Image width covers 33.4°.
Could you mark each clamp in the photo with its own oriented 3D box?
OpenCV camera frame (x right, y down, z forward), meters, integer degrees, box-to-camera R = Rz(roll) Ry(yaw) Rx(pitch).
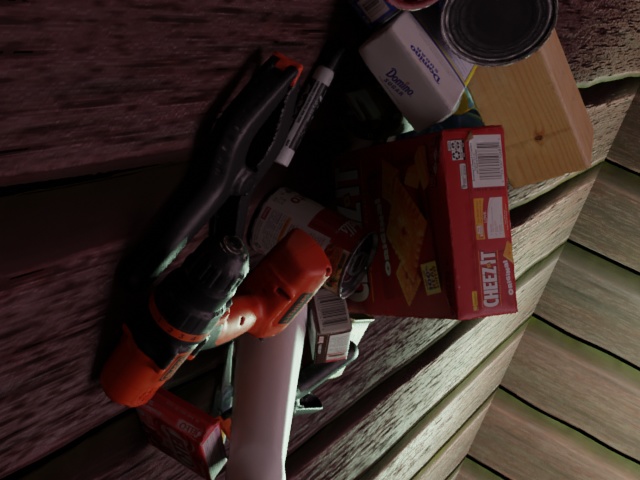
[{"bbox_3d":[-0.040,0.173,1.134,0.171,0.039,0.120,-23,147,-32],"label":"clamp"},{"bbox_3d":[-0.069,-0.048,0.848,0.210,0.036,0.164,-60,163,5],"label":"clamp"}]

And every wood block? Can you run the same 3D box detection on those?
[{"bbox_3d":[0.210,-0.170,1.122,0.206,0.091,0.090,62,29,-25],"label":"wood block"}]

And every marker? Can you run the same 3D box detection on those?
[{"bbox_3d":[-0.009,-0.121,0.934,0.121,0.020,0.020,-63,161,-1],"label":"marker"}]

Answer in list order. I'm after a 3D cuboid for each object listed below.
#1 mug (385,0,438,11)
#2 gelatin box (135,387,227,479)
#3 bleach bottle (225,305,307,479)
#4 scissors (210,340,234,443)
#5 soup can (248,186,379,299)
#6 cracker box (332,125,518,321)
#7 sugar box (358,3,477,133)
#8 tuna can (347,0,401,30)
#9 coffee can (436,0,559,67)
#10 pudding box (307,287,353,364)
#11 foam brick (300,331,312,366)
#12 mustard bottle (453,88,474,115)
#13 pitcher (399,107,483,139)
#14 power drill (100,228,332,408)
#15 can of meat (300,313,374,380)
[{"bbox_3d":[0.065,-0.234,0.819,0.117,0.082,0.093,-11,124,-31],"label":"mug"},{"bbox_3d":[-0.123,0.173,0.951,0.030,0.073,0.089,-53,159,-27],"label":"gelatin box"},{"bbox_3d":[-0.053,0.166,0.965,0.102,0.068,0.250,91,3,-54],"label":"bleach bottle"},{"bbox_3d":[-0.090,0.157,1.106,0.096,0.016,0.202,-27,141,-55],"label":"scissors"},{"bbox_3d":[-0.006,0.001,0.978,0.068,0.102,0.068,-51,158,-30],"label":"soup can"},{"bbox_3d":[0.089,-0.012,0.990,0.072,0.214,0.164,-5,91,-26],"label":"cracker box"},{"bbox_3d":[0.096,-0.171,0.974,0.048,0.093,0.176,-31,-168,32],"label":"sugar box"},{"bbox_3d":[0.067,-0.217,0.910,0.086,0.033,0.086,-38,-171,7],"label":"tuna can"},{"bbox_3d":[0.152,-0.238,0.965,0.140,0.102,0.103,-92,-172,-46],"label":"coffee can"},{"bbox_3d":[0.003,0.057,1.075,0.090,0.039,0.113,94,-12,-65],"label":"pudding box"},{"bbox_3d":[-0.014,0.090,1.162,0.051,0.053,0.078,-44,153,-44],"label":"foam brick"},{"bbox_3d":[0.176,-0.198,1.212,0.191,0.058,0.096,-42,153,-5],"label":"mustard bottle"},{"bbox_3d":[0.149,-0.046,1.308,0.149,0.145,0.243,-26,150,-23],"label":"pitcher"},{"bbox_3d":[-0.072,0.045,0.848,0.187,0.057,0.185,-19,157,-53],"label":"power drill"},{"bbox_3d":[0.011,0.115,1.258,0.084,0.057,0.102,-62,161,7],"label":"can of meat"}]
